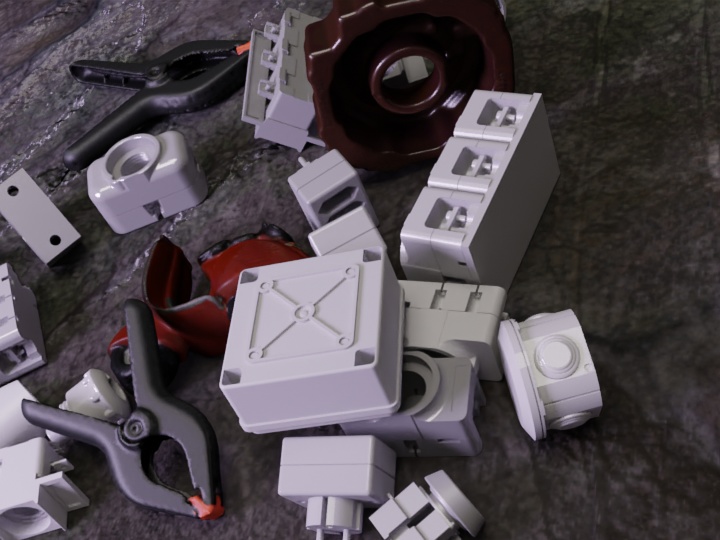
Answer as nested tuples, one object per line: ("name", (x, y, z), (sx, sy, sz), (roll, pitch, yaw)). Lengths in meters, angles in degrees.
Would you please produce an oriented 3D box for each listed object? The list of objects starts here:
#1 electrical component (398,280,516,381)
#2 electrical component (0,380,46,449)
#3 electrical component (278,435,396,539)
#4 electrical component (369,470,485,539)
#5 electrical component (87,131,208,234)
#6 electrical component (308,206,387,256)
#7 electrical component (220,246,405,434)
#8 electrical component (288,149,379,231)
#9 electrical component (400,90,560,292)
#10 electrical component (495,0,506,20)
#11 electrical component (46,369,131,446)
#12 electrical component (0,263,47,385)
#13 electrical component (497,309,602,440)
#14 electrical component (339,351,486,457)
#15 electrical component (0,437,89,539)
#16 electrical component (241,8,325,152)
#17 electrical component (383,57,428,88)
("electrical component", (0.058, 0.046, 0.764), (0.089, 0.050, 0.055), (3, 53, 25))
("electrical component", (-0.293, 0.120, 0.848), (0.077, 0.044, 0.079), (-43, 50, -16))
("electrical component", (-0.016, 0.152, 0.709), (0.066, 0.047, 0.076), (-5, 66, 20))
("electrical component", (0.045, 0.160, 0.680), (0.055, 0.048, 0.066), (-40, 48, -3))
("electrical component", (-0.193, -0.082, 0.965), (0.095, 0.059, 0.053), (-21, 47, 4))
("electrical component", (0.000, 0.000, 0.817), (0.047, 0.083, 0.075), (-28, 85, -3))
("electrical component", (-0.029, 0.046, 0.717), (0.109, 0.056, 0.108), (-10, 44, 14))
("electrical component", (-0.030, -0.066, 0.882), (0.047, 0.065, 0.076), (-33, 48, -7))
("electrical component", (0.090, -0.051, 0.806), (0.062, 0.089, 0.150), (11, 57, 29))
("electrical component", (0.098, -0.235, 0.982), (0.055, 0.055, 0.047), (-36, 44, -9))
("electrical component", (-0.211, 0.110, 0.825), (0.062, 0.048, 0.048), (-38, 48, 0))
("electrical component", (-0.307, 0.048, 0.909), (0.056, 0.050, 0.089), (-26, 47, -1))
("electrical component", (0.123, 0.067, 0.703), (0.051, 0.080, 0.080), (-15, 48, 2))
("electrical component", (0.035, 0.092, 0.732), (0.089, 0.055, 0.050), (-4, 51, 19))
("electrical component", (-0.246, 0.162, 0.797), (0.081, 0.042, 0.063), (-17, 44, 7))
("electrical component", (-0.061, -0.176, 0.980), (0.079, 0.063, 0.121), (16, 48, -18))
("electrical component", (0.022, -0.157, 0.939), (0.081, 0.063, 0.042), (-17, 47, 7))
